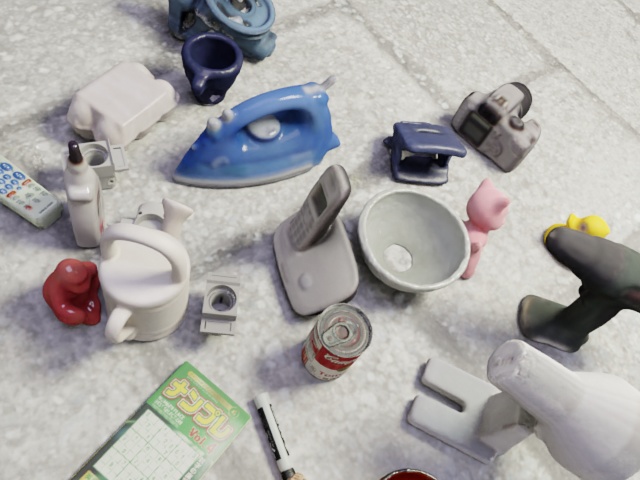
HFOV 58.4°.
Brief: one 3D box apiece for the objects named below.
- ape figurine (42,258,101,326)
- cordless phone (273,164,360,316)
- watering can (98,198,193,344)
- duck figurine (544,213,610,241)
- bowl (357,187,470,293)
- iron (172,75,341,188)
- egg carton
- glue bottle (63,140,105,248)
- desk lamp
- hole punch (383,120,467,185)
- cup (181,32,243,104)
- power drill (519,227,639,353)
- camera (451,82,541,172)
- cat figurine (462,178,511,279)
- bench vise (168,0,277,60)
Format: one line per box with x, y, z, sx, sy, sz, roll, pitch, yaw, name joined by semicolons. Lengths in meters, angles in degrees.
-0.291;0.054;0.679;0.076;0.092;0.078;28;58;2;ape figurine
0.007;0.003;0.734;0.094;0.185;0.147;-12;65;-21;cordless phone
-0.199;0.030;0.657;0.101;0.194;0.173;2;60;-14;watering can
0.423;-0.003;0.910;0.104;0.086;0.078;34;58;6;duck figurine
0.126;0.010;0.828;0.167;0.074;0.167;7;60;-11;bowl
-0.089;-0.162;0.828;0.259;0.141;0.118;-22;69;-25;iron
-0.285;-0.193;0.835;0.107;0.069;0.150;34;58;6;egg carton
-0.289;-0.062;0.697;0.037;0.173;0.078;-3;62;-16;glue bottle
0.238;0.198;0.669;0.203;0.213;0.118;26;58;1;desk lamp
0.168;-0.154;0.923;0.109;0.091;0.101;3;60;-14;hole punch
-0.172;-0.246;0.881;0.092;0.095;0.118;18;58;-5;cup
0.364;0.076;0.776;0.229;0.208;0.075;18;58;-5;power drill
0.329;-0.218;0.998;0.143;0.100;0.137;44;60;11;camera
0.239;-0.024;0.852;0.067;0.117;0.128;28;58;2;cat figurine
-0.159;-0.391;0.893;0.208;0.219;0.121;4;60;-13;bench vise
